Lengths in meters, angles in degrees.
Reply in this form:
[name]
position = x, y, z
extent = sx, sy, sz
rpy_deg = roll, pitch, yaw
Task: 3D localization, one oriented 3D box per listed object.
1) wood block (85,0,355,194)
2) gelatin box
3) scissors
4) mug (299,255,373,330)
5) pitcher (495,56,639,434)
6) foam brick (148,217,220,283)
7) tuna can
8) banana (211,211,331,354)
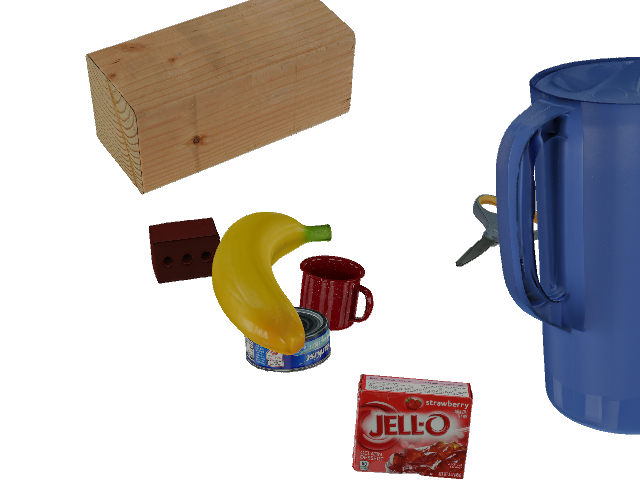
[wood block]
position = -0.081, -0.132, 0.905
extent = 0.205, 0.091, 0.090
rpy_deg = -24, 52, -24
[gelatin box]
position = 0.072, 0.147, 0.839
extent = 0.089, 0.073, 0.030
rpy_deg = 4, 20, 2
[scissors]
position = 0.177, -0.014, 1.168
extent = 0.201, 0.016, 0.096
rpy_deg = -14, 39, -45
[mug]
position = 0.023, 0.079, 1.513
extent = 0.117, 0.081, 0.093
rpy_deg = 17, 23, 27
[pitcher]
position = 0.198, 0.005, 0.715
extent = 0.149, 0.243, 0.145
rpy_deg = 2, 21, 15
[foam brick]
position = -0.156, 0.011, 1.232
extent = 0.078, 0.053, 0.051
rpy_deg = -8, 28, -10
[tuna can]
position = -0.033, 0.097, 1.060
extent = 0.086, 0.034, 0.086
rpy_deg = -3, 20, 1
[banana]
position = -0.035, 0.017, 0.671
extent = 0.069, 0.037, 0.197
rpy_deg = -1, 21, 6
